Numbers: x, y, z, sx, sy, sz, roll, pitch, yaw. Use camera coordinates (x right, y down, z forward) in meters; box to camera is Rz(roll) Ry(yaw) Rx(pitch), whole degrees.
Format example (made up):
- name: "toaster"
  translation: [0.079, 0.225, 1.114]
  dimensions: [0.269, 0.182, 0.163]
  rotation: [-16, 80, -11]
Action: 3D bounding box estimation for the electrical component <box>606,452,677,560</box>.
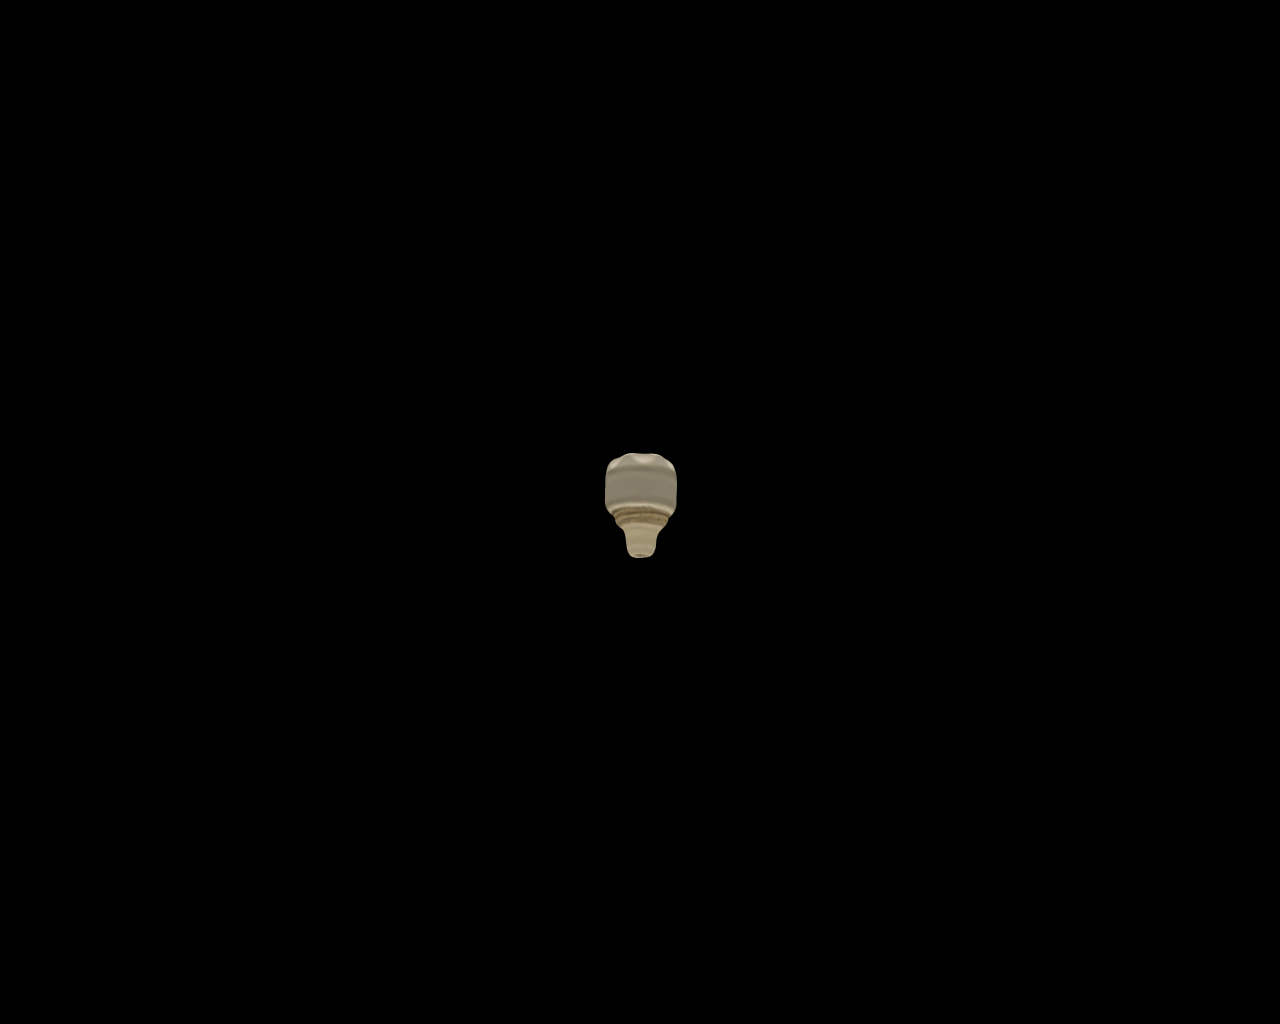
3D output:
- name: "electrical component"
  translation: [0.001, -0.003, 0.650]
  dimensions: [0.043, 0.062, 0.043]
  rotation: [0, -15, 0]
